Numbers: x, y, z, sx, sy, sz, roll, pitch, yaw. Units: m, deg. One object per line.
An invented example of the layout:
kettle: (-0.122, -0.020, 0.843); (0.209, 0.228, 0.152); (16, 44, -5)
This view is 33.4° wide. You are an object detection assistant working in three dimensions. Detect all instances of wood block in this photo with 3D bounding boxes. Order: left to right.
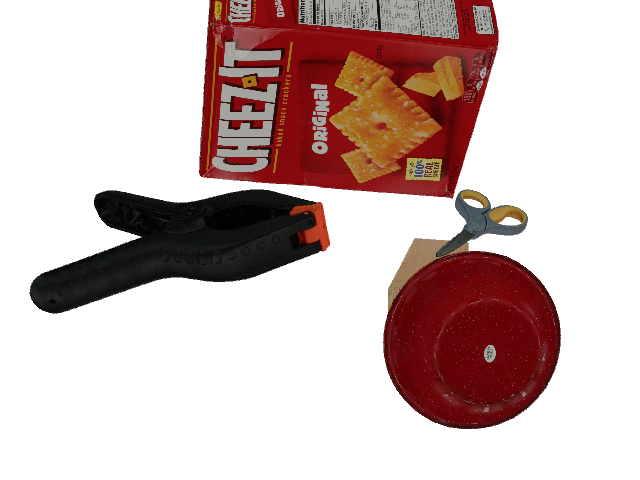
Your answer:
wood block: (0.167, 0.075, 1.626); (0.091, 0.090, 0.206); (5, 21, 14)

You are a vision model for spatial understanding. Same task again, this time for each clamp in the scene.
clamp: (-0.084, 0.004, 0.626); (0.172, 0.039, 0.120); (-3, 36, 23)

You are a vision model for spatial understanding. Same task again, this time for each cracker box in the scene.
cracker box: (0.016, -0.116, 0.834); (0.213, 0.072, 0.164); (4, -41, -6)

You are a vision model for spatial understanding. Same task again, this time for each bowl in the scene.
bowl: (0.138, 0.092, 0.925); (0.162, 0.162, 0.055); (0, 6, -6)

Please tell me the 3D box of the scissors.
scissors: (0.161, -0.022, 1.208); (0.201, 0.016, 0.096); (-12, 40, -45)
